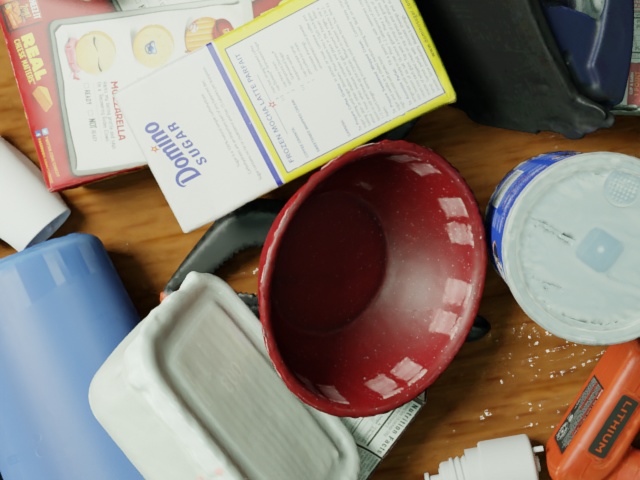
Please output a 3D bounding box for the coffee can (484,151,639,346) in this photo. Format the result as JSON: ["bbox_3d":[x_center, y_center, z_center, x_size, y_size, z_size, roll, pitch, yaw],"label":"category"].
[{"bbox_3d":[0.152,-0.001,0.628,0.103,0.140,0.103,0,95,4],"label":"coffee can"}]

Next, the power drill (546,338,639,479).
[{"bbox_3d":[0.254,0.138,0.673,0.187,0.057,0.184,31,97,1],"label":"power drill"}]

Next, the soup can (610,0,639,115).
[{"bbox_3d":[0.194,-0.128,0.650,0.068,0.068,0.102,3,96,4],"label":"soup can"}]

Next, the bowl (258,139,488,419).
[{"bbox_3d":[0.021,0.019,0.624,0.161,0.055,0.162,-8,106,-33],"label":"bowl"}]

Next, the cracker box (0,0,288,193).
[{"bbox_3d":[-0.086,-0.135,0.672,0.214,0.072,0.164,-15,95,5],"label":"cracker box"}]

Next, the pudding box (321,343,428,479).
[{"bbox_3d":[0.000,0.102,0.687,0.113,0.039,0.090,30,112,-7],"label":"pudding box"}]

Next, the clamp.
[{"bbox_3d":[-0.005,0.001,0.690,0.210,0.036,0.164,-9,103,8],"label":"clamp"}]

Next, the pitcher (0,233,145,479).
[{"bbox_3d":[-0.152,0.128,0.679,0.149,0.145,0.243,-24,89,-17],"label":"pitcher"}]

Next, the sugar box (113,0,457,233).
[{"bbox_3d":[-0.019,-0.084,0.615,0.176,0.048,0.093,-25,95,9],"label":"sugar box"}]
